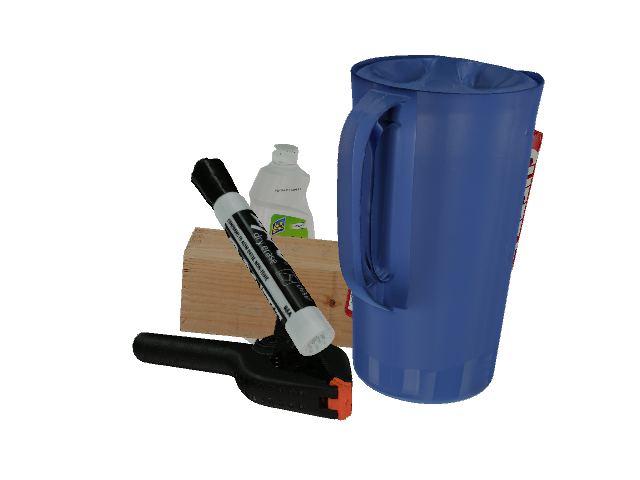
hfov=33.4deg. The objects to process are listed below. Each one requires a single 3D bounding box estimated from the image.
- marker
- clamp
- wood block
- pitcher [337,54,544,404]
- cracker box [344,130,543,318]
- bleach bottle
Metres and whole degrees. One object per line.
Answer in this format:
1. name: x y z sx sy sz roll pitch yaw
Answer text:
1. marker: -0.031 0.004 0.517 0.020 0.121 0.020 -25 -31 -17
2. clamp: -0.035 0.096 0.892 0.164 0.036 0.210 -17 23 -40
3. wood block: -0.039 0.050 1.131 0.206 0.091 0.090 6 19 0
4. pitcher: 0.075 -0.007 0.769 0.149 0.243 0.145 0 20 -7
5. cracker box: 0.122 -0.019 1.022 0.072 0.164 0.213 26 30 32
6. bleach bottle: -0.045 0.004 1.327 0.102 0.251 0.068 -8 23 -34
